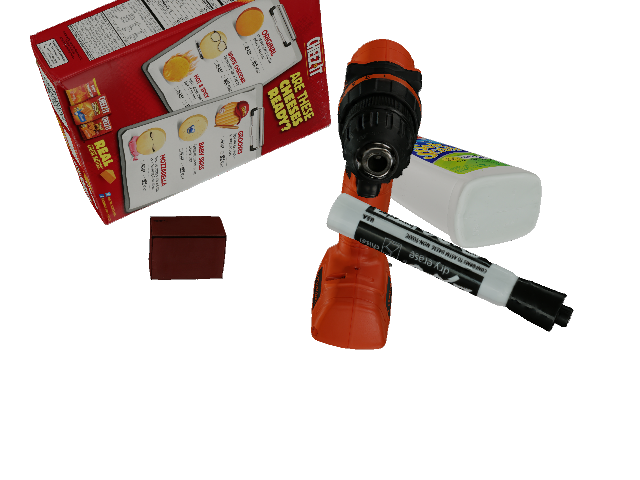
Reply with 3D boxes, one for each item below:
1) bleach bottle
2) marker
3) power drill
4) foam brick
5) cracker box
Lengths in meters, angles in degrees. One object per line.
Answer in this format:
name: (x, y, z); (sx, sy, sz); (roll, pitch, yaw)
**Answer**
bleach bottle: (0.096, -0.066, 1.039); (0.102, 0.068, 0.251); (-9, 23, -30)
marker: (0.060, 0.010, 0.498); (0.121, 0.020, 0.020); (25, 7, 14)
power drill: (0.031, -0.024, 0.707); (0.057, 0.188, 0.184); (9, 27, 2)
foam brick: (-0.142, 0.007, 1.129); (0.078, 0.051, 0.053); (0, 24, -11)
cracker box: (-0.104, -0.126, 0.849); (0.213, 0.072, 0.164); (-26, -36, -14)
